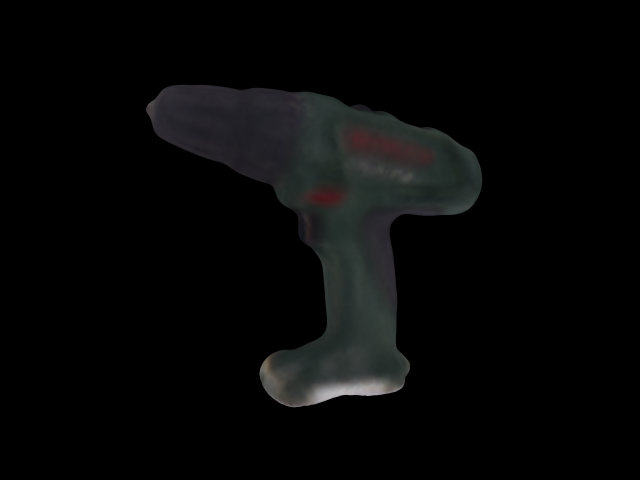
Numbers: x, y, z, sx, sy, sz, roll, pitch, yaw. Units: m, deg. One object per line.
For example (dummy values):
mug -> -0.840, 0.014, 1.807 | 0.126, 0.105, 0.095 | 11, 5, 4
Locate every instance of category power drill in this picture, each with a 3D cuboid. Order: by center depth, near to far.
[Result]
power drill -> 0.004, 0.001, 0.400 | 0.230, 0.208, 0.075 | -4, 11, -20
